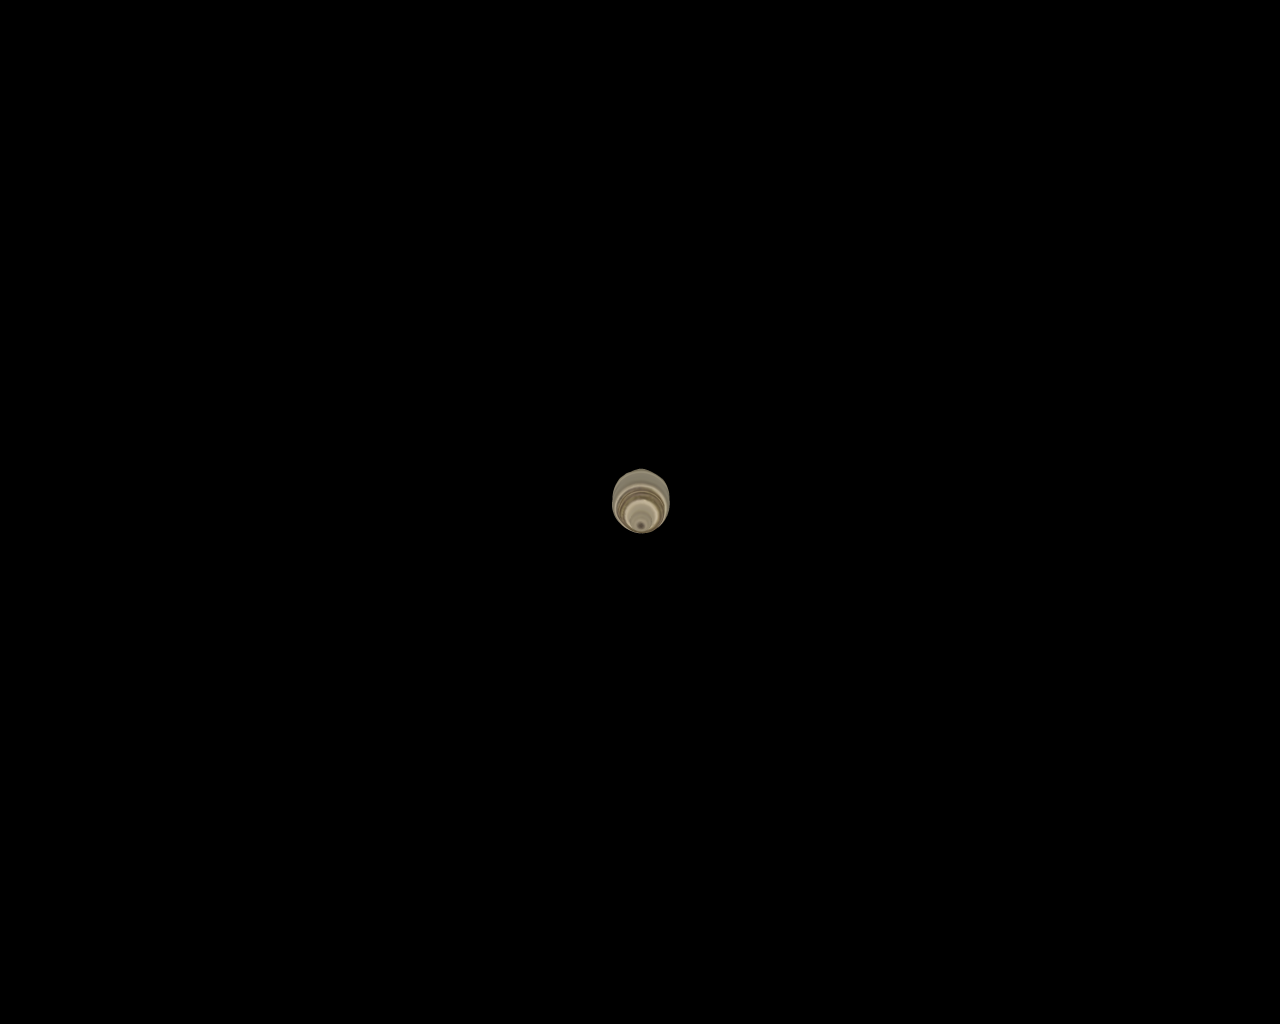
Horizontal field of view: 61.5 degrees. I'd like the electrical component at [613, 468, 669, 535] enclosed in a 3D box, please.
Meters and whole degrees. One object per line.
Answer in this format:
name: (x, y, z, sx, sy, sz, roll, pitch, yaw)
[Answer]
electrical component: (0.001, -0.003, 0.650, 0.035, 0.035, 0.061, 0, 21, 0)
